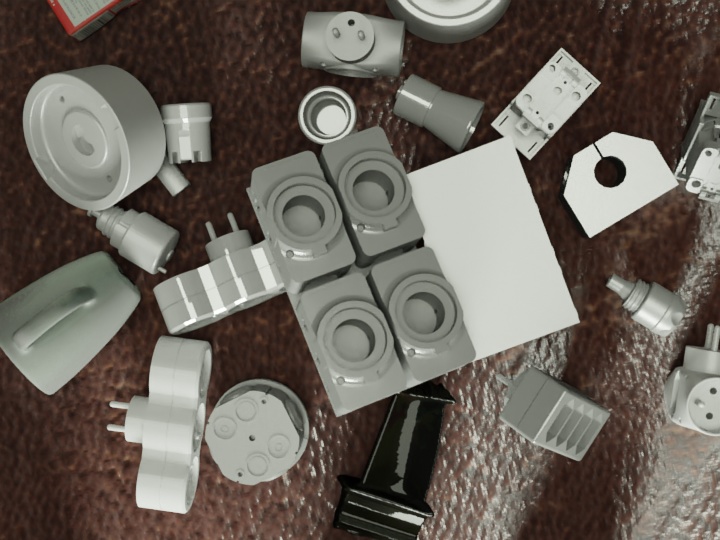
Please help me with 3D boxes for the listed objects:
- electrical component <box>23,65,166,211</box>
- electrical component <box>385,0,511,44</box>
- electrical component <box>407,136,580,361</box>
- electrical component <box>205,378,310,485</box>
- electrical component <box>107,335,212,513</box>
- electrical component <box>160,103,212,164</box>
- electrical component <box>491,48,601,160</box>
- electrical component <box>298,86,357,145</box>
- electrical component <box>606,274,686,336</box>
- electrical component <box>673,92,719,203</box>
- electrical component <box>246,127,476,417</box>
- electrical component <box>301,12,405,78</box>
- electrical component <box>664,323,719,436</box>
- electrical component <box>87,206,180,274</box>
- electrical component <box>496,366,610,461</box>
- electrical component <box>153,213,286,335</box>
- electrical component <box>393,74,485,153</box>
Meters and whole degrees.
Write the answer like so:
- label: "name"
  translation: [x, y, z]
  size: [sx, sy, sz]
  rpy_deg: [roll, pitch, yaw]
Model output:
- label: "electrical component"
  translation: [-0.200, -0.107, 0.835]
  size: [0.108, 0.060, 0.108]
  rpy_deg: [15, 120, 27]
- label: "electrical component"
  translation: [0.069, -0.234, 0.829]
  size: [0.108, 0.060, 0.108]
  rpy_deg: [0, 92, 3]
- label: "electrical component"
  translation: [0.099, -0.016, 0.833]
  size: [0.089, 0.062, 0.150]
  rpy_deg: [-21, 90, 4]
- label: "electrical component"
  translation: [-0.082, 0.129, 0.854]
  size: [0.080, 0.051, 0.080]
  rpy_deg: [0, 92, 3]
- label: "electrical component"
  translation: [-0.165, 0.121, 0.857]
  size: [0.074, 0.052, 0.138]
  rpy_deg: [7, 92, 3]
- label: "electrical component"
  translation: [-0.137, -0.109, 0.856]
  size: [0.040, 0.040, 0.046]
  rpy_deg: [-3, 98, 3]
- label: "electrical component"
  translation: [0.144, -0.129, 0.827]
  size: [0.042, 0.064, 0.081]
  rpy_deg: [42, 94, 2]
- label: "electrical component"
  translation: [-0.022, -0.117, 0.835]
  size: [0.044, 0.065, 0.044]
  rpy_deg: [0, 92, 4]
- label: "electrical component"
  translation: [0.222, 0.023, 0.842]
  size: [0.061, 0.035, 0.035]
  rpy_deg: [32, 93, 5]
- label: "electrical component"
  translation: [0.271, -0.089, 0.814]
  size: [0.042, 0.063, 0.081]
  rpy_deg: [14, 135, 4]
- label: "electrical component"
  translation: [0.000, 0.000, 0.791]
  size: [0.105, 0.060, 0.186]
  rpy_deg: [-21, 82, -11]
- label: "electrical component"
  translation: [-0.006, -0.175, 0.825]
  size: [0.077, 0.079, 0.044]
  rpy_deg: [7, 93, 4]
- label: "electrical component"
  translation: [0.264, 0.080, 0.820]
  size: [0.043, 0.077, 0.079]
  rpy_deg: [8, 92, 3]
- label: "electrical component"
  translation: [-0.181, -0.029, 0.860]
  size: [0.078, 0.040, 0.040]
  rpy_deg: [30, 93, 2]
- label: "electrical component"
  translation: [0.138, 0.102, 0.834]
  size: [0.076, 0.083, 0.047]
  rpy_deg: [34, 94, 40]
- label: "electrical component"
  translation: [-0.099, -0.008, 0.850]
  size: [0.138, 0.052, 0.073]
  rpy_deg: [-22, 83, 3]
- label: "electrical component"
  translation: [0.060, -0.125, 0.844]
  size: [0.065, 0.044, 0.044]
  rpy_deg: [28, 93, 7]
